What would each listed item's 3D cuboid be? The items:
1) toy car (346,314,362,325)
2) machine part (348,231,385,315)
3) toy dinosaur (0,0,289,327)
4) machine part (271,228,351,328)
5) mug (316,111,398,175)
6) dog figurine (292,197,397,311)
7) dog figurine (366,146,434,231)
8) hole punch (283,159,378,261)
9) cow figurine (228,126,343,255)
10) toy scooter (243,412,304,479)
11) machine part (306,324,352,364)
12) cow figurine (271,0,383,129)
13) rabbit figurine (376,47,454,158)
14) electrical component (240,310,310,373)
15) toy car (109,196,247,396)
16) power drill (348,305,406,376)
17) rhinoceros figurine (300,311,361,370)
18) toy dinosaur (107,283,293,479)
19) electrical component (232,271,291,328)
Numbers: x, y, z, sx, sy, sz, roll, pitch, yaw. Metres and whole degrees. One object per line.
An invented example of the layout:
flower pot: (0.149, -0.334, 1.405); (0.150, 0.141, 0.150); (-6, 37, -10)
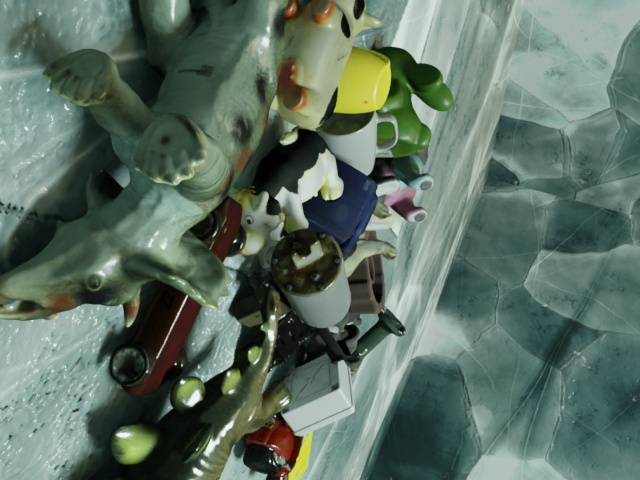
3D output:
toy car: (0.049, 0.135, 1.069); (0.201, 0.056, 0.073); (10, 92, -72)
machine part: (0.077, 0.053, 0.984); (0.179, 0.056, 0.179); (-8, 90, -73)
toy dinosaur: (-0.088, -0.111, 0.406); (0.192, 0.131, 0.405); (92, 18, -69)
machine part: (-0.006, 0.051, 0.628); (0.243, 0.079, 0.079); (75, 37, -69)
mug: (0.054, -0.140, 0.755); (0.107, 0.110, 0.081); (74, 8, -54)
dog figurine: (0.001, -0.001, 0.786); (0.190, 0.121, 0.172); (-25, 92, -36)
dog figurine: (0.112, -0.125, 0.952); (0.219, 0.192, 0.108); (-101, -176, -48)
hole punch: (0.007, -0.050, 0.715); (0.142, 0.116, 0.092); (-61, 150, -30)
cow figurine: (-0.045, -0.058, 0.597); (0.167, 0.068, 0.098); (-45, 135, -39)
toy scooter: (-0.068, 0.330, 0.897); (0.183, 0.075, 0.135); (77, 27, -50)
machine part: (0.002, 0.137, 0.856); (0.039, 0.084, 0.138); (-33, 115, -4)
cow figurine: (0.005, -0.218, 0.593); (0.127, 0.086, 0.194); (21, 85, -65)
rabbit figurine: (0.117, -0.224, 0.829); (0.121, 0.159, 0.170); (24, 70, -61)
electrical component: (-0.076, 0.153, 0.746); (0.119, 0.047, 0.075); (-35, -177, 39)
toy car: (-0.132, 0.049, 0.507); (0.202, 0.053, 0.089); (-66, 164, -4)
power drill: (0.082, 0.235, 1.121); (0.207, 0.086, 0.232); (-50, 170, 10)
rhinoceros figurine: (0.014, 0.197, 0.964); (0.073, 0.112, 0.190); (-84, -164, -60)
toy dinosaur: (-0.159, 0.255, 0.546); (0.471, 0.105, 0.198); (-63, 157, -3)
electrical component: (-0.070, 0.076, 0.691); (0.045, 0.078, 0.102); (69, 12, 22)
